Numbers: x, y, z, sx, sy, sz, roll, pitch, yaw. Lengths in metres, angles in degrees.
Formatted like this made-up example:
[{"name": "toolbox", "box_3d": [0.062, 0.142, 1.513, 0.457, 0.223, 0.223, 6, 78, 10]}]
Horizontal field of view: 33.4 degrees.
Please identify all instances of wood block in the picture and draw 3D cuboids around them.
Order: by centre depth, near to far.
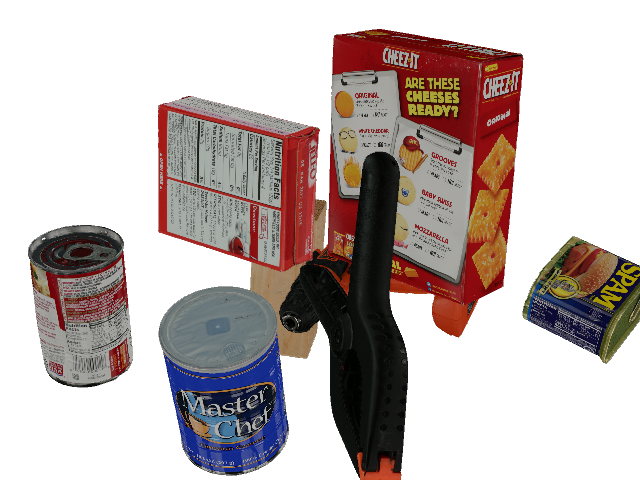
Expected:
[{"name": "wood block", "box_3d": [-0.048, 0.049, 1.500, 0.090, 0.206, 0.090, 7, 22, 6]}]

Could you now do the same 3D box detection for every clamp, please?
[{"name": "clamp", "box_3d": [0.030, 0.056, 0.720, 0.036, 0.210, 0.165, 4, -39, -18]}]

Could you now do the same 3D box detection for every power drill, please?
[{"name": "power drill", "box_3d": [0.066, 0.052, 1.130, 0.188, 0.057, 0.184, 9, 31, 20]}]

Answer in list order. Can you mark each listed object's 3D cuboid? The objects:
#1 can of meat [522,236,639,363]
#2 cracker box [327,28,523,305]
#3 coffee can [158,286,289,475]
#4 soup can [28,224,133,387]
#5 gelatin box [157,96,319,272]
[{"name": "can of meat", "box_3d": [0.242, 0.050, 0.958, 0.084, 0.057, 0.101, 27, 46, 27]}, {"name": "cracker box", "box_3d": [0.089, -0.070, 0.950, 0.164, 0.214, 0.071, 20, 28, 40]}, {"name": "coffee can", "box_3d": [-0.084, 0.127, 0.960, 0.103, 0.140, 0.103, -3, 39, 2]}, {"name": "soup can", "box_3d": [-0.175, 0.049, 0.789, 0.068, 0.102, 0.068, 0, 28, 0]}, {"name": "gelatin box", "box_3d": [-0.044, -0.031, 0.560, 0.089, 0.073, 0.030, 16, 26, 30]}]
